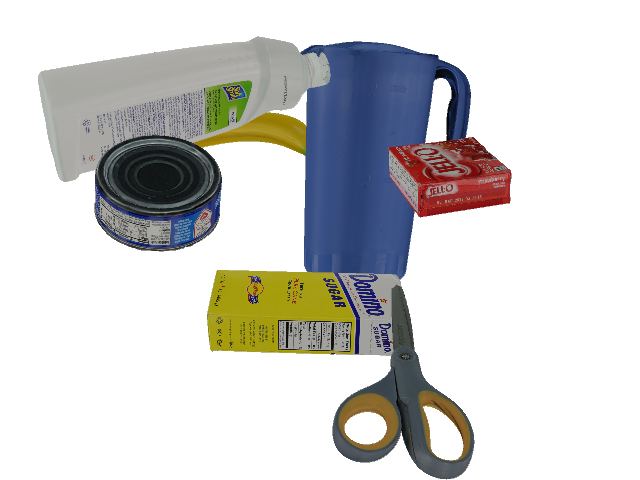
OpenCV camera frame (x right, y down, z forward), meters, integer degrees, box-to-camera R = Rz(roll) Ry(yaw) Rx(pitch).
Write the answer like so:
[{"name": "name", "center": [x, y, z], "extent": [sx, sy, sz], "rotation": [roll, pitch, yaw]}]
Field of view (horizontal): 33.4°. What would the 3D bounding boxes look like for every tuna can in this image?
[{"name": "tuna can", "center": [-0.110, -0.034, 0.722], "extent": [0.086, 0.034, 0.086], "rotation": [5, 42, -5]}]

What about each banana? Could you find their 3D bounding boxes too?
[{"name": "banana", "center": [-0.090, -0.132, 1.317], "extent": [0.198, 0.037, 0.069], "rotation": [6, 40, 15]}]

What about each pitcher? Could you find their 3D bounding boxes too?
[{"name": "pitcher", "center": [0.055, -0.080, 1.097], "extent": [0.149, 0.243, 0.144], "rotation": [11, 14, 32]}]

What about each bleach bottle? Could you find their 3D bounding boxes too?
[{"name": "bleach bottle", "center": [-0.114, -0.124, 0.940], "extent": [0.250, 0.068, 0.103], "rotation": [-13, -31, -15]}]

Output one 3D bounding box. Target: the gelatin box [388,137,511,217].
[{"name": "gelatin box", "center": [0.099, -0.052, 0.830], "extent": [0.073, 0.030, 0.089], "rotation": [-8, 24, -9]}]

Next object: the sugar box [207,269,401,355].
[{"name": "sugar box", "center": [-0.012, 0.065, 0.983], "extent": [0.176, 0.048, 0.093], "rotation": [-1, 25, 1]}]

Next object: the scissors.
[{"name": "scissors", "center": [0.040, 0.088, 0.716], "extent": [0.096, 0.016, 0.202], "rotation": [-3, 31, -15]}]
